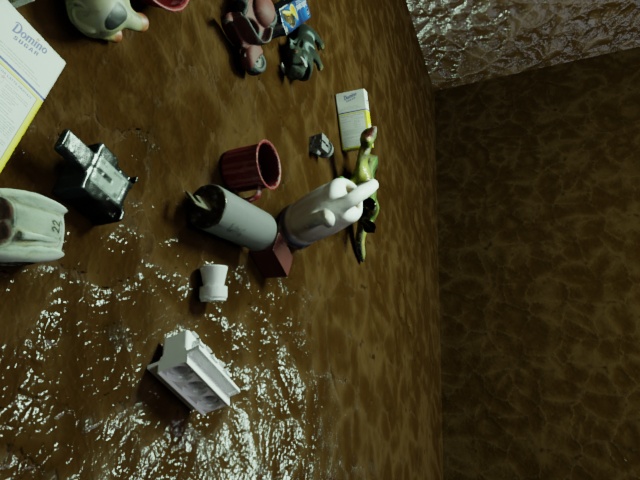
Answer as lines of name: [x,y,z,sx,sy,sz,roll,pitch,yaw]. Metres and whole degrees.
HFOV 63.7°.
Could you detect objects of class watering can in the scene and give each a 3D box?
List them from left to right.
watering can: [0.003,-0.054,1.070,0.222,0.104,0.352,-28,5,27]

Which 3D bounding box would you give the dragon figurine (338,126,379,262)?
dragon figurine: [0.140,-0.149,1.514,0.122,0.400,0.248,12,48,17]
